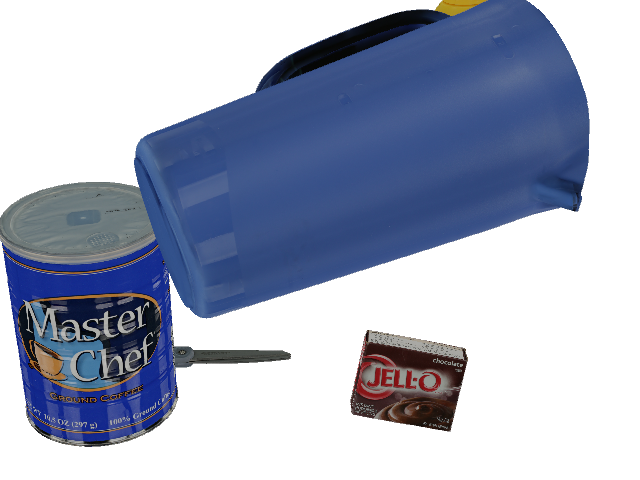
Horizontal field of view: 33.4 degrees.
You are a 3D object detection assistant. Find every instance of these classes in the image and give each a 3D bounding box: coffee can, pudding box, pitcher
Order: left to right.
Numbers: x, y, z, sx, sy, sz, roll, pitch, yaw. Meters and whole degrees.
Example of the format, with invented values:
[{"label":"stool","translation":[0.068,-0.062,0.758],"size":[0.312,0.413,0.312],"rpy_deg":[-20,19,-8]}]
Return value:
[{"label":"coffee can","translation":[-0.147,0.046,0.691],"size":[0.103,0.140,0.103],"rpy_deg":[0,28,0]},{"label":"pitcher","translation":[0.018,-0.052,0.623],"size":[0.242,0.145,0.149],"rpy_deg":[-20,7,-12]},{"label":"pudding box","translation":[0.096,0.152,1.158],"size":[0.113,0.090,0.039],"rpy_deg":[9,22,-2]}]

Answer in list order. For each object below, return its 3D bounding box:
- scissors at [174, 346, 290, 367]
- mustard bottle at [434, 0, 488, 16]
[{"label":"scissors","translation":[-0.136,0.095,0.965],"size":[0.201,0.016,0.096],"rpy_deg":[-8,33,-17]},{"label":"mustard bottle","translation":[0.123,-0.138,0.886],"size":[0.058,0.192,0.096],"rpy_deg":[17,33,38]}]
